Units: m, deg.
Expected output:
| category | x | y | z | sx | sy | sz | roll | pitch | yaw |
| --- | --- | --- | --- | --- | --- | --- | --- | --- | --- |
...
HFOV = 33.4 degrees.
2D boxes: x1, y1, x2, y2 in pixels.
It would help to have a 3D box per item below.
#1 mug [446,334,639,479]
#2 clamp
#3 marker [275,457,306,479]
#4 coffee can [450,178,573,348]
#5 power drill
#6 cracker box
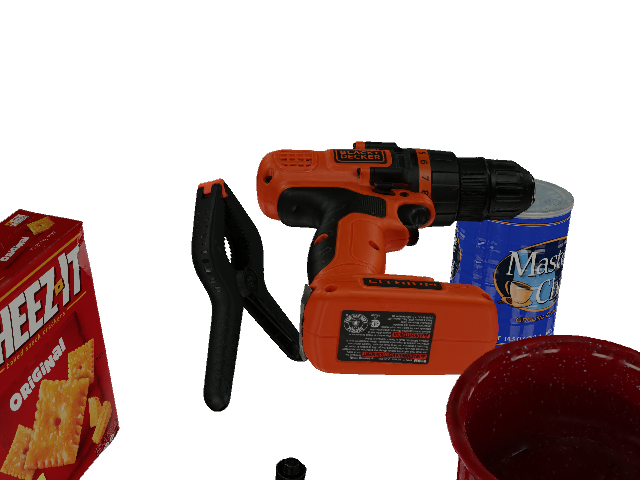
| category | x | y | z | sx | sy | sz | roll | pitch | yaw |
| --- | --- | --- | --- | --- | --- | --- | --- | --- | --- |
| mug | 0.103 | 0.096 | 0.392 | 0.117 | 0.081 | 0.093 | 5 | 36 | 9 |
| clamp | -0.074 | 0.045 | 1.026 | 0.036 | 0.210 | 0.164 | -11 | -1 | 30 |
| marker | -0.023 | 0.186 | 0.681 | 0.020 | 0.121 | 0.020 | 5 | 32 | -3 |
| coffee can | 0.172 | 0.021 | 0.985 | 0.103 | 0.140 | 0.103 | 3 | 21 | -1 |
| power drill | 0.054 | 0.003 | 0.645 | 0.184 | 0.057 | 0.187 | 0 | 32 | -3 |
| cracker box | -0.235 | 0.109 | 0.828 | 0.072 | 0.214 | 0.164 | 9 | 32 | 20 |
